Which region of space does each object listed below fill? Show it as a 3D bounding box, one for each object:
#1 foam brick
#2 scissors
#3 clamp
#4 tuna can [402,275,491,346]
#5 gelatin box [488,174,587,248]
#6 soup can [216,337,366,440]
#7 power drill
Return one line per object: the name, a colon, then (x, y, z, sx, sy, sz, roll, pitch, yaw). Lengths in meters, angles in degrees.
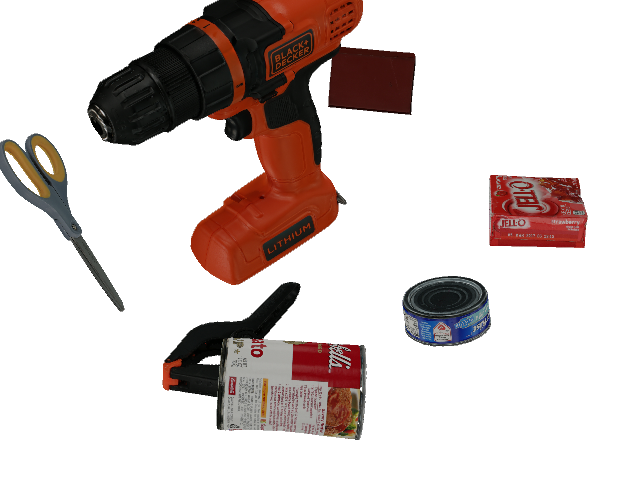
foam brick: (0.047, -0.147, 0.979, 0.078, 0.051, 0.053, 6, 17, 3)
scissors: (-0.250, -0.027, 1.070, 0.016, 0.201, 0.096, -26, 27, 23)
clamp: (-0.066, 0.092, 0.977, 0.171, 0.039, 0.120, -7, 37, -20)
tuna can: (0.124, 0.068, 1.053, 0.086, 0.034, 0.086, -8, 25, 3)
gelatin box: (0.172, -0.025, 0.853, 0.073, 0.030, 0.089, 2, 24, 8)
soup can: (-0.021, 0.106, 0.765, 0.102, 0.068, 0.068, 4, 0, -2)
power drill: (-0.050, -0.060, 0.657, 0.184, 0.188, 0.057, -32, 56, -25)
